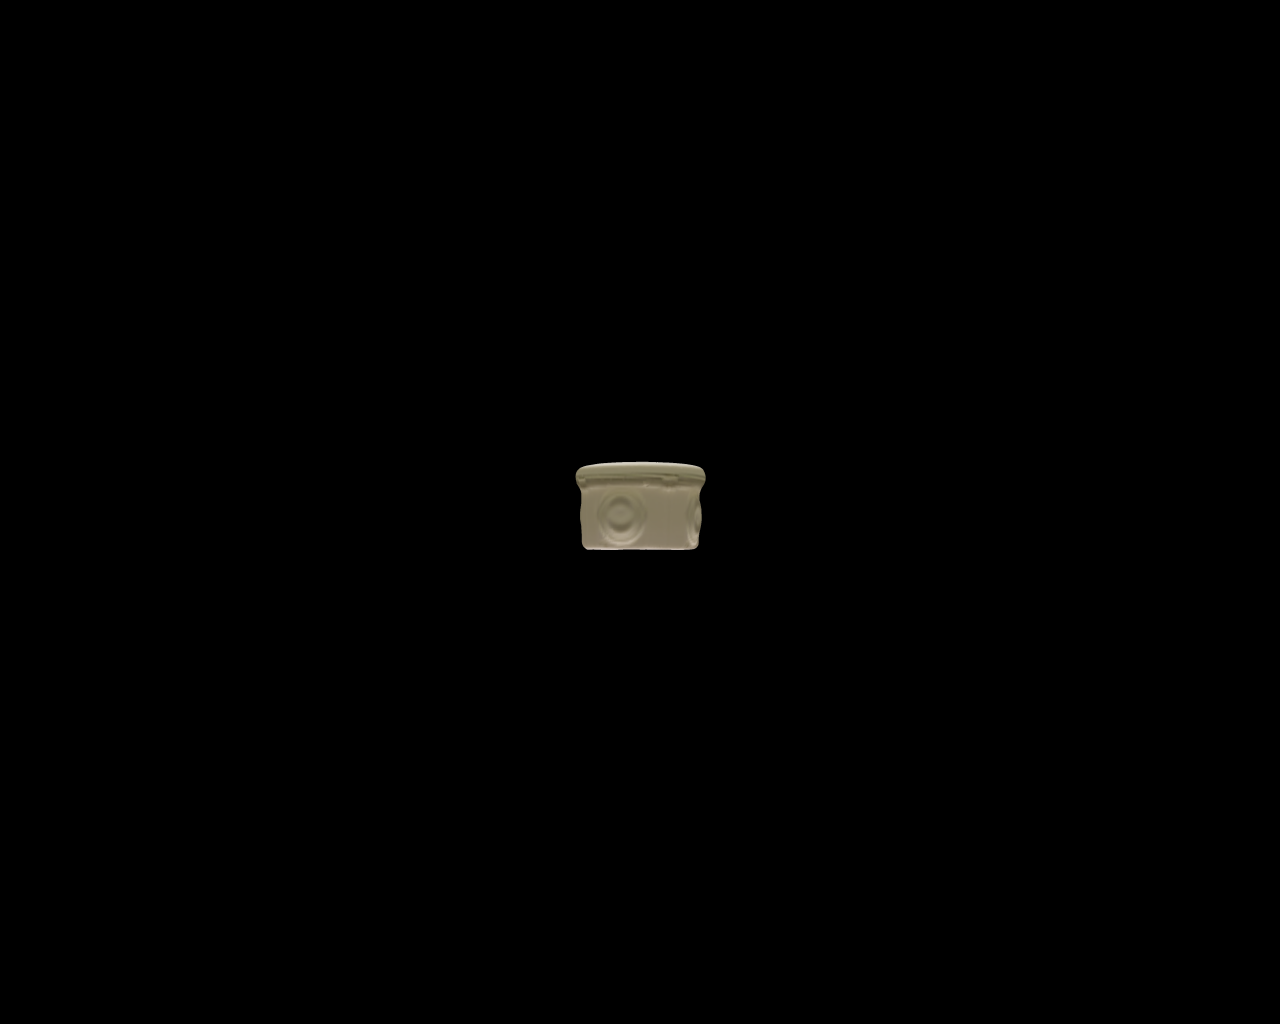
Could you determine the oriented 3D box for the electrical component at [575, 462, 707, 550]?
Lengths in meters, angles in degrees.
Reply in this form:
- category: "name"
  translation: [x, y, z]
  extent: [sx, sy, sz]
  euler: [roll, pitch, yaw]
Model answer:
- category: "electrical component"
  translation: [0.001, -0.003, 0.650]
  extent: [0.080, 0.051, 0.080]
  euler: [0, -2, 0]
